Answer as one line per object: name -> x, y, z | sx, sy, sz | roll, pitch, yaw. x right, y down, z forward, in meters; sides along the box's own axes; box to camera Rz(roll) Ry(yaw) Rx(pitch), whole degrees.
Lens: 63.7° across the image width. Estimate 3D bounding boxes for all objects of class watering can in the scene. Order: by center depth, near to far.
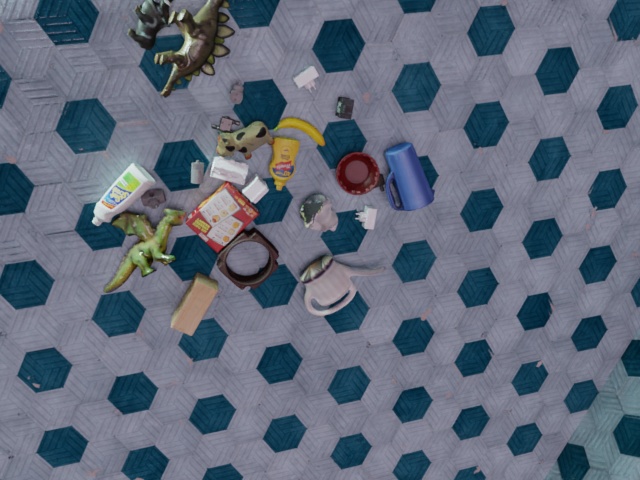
watering can -> 0.070, 0.149, 2.018 | 0.347, 0.105, 0.222 | -37, 110, 1

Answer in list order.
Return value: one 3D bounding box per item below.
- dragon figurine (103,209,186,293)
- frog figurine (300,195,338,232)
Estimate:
dragon figurine -> -0.648, 0.014, 1.833 | 0.409, 0.123, 0.241 | -25, 97, 5
frog figurine -> 0.006, -0.098, 1.949 | 0.159, 0.124, 0.137 | 13, 98, -53
